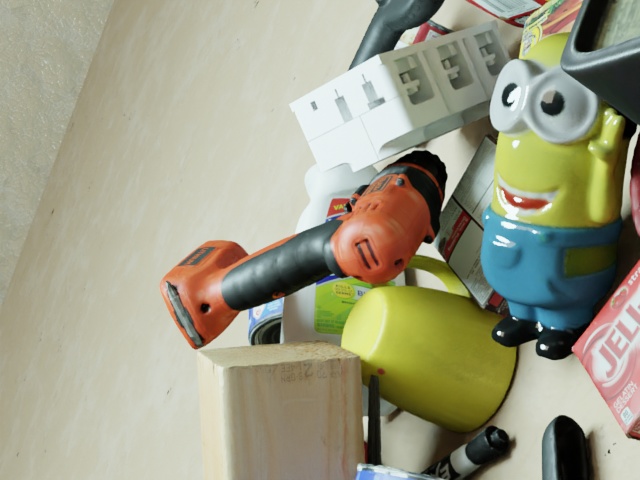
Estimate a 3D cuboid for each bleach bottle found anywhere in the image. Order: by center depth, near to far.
[{"bbox_3d":[0.015,0.015,0.842,0.068,0.102,0.251,116,160,-45],"label":"bleach bottle"}]

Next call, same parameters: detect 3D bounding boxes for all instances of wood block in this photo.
[{"bbox_3d":[-0.024,0.173,0.677,0.091,0.090,0.206,-174,82,-75],"label":"wood block"}]

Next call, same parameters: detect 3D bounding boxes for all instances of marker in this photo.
[{"bbox_3d":[0.080,0.152,0.691,0.121,0.020,0.020,-46,32,41],"label":"marker"}]

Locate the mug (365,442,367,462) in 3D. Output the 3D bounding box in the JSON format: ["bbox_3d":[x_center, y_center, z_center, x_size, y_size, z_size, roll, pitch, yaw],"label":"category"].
[{"bbox_3d":[-0.006,0.176,0.791,0.081,0.093,0.117,-56,-10,16],"label":"mug"}]

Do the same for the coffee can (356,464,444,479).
[{"bbox_3d":[0.054,0.207,0.596,0.103,0.102,0.140,-16,56,62],"label":"coffee can"}]

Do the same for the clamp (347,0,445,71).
[{"bbox_3d":[0.059,-0.179,0.818,0.172,0.039,0.120,157,115,-65],"label":"clamp"}]

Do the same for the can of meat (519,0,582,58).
[{"bbox_3d":[0.169,-0.114,0.677,0.102,0.057,0.084,-28,43,56],"label":"can of meat"}]

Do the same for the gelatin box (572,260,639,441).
[{"bbox_3d":[0.177,0.050,0.553,0.089,0.030,0.073,-58,26,23],"label":"gelatin box"}]

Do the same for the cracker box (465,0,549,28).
[{"bbox_3d":[0.194,-0.266,0.733,0.164,0.072,0.213,-5,65,63],"label":"cracker box"}]

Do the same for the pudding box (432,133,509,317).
[{"bbox_3d":[0.123,-0.010,0.711,0.090,0.039,0.113,-60,26,16],"label":"pudding box"}]

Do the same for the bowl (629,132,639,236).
[{"bbox_3d":[0.223,-0.046,0.502,0.162,0.055,0.162,-48,31,40],"label":"bowl"}]

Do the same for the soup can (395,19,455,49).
[{"bbox_3d":[0.070,-0.137,0.894,0.102,0.068,0.068,-65,24,11],"label":"soup can"}]

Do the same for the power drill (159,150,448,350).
[{"bbox_3d":[-0.005,0.001,0.733,0.188,0.057,0.184,-24,10,23],"label":"power drill"}]

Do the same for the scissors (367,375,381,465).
[{"bbox_3d":[0.029,0.190,0.694,0.096,0.016,0.202,153,114,-72],"label":"scissors"}]

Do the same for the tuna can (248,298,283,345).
[{"bbox_3d":[-0.017,0.071,0.888,0.086,0.086,0.033,-46,34,43],"label":"tuna can"}]

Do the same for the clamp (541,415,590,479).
[{"bbox_3d":[0.128,0.193,0.530,0.210,0.036,0.165,-66,21,4],"label":"clamp"}]
